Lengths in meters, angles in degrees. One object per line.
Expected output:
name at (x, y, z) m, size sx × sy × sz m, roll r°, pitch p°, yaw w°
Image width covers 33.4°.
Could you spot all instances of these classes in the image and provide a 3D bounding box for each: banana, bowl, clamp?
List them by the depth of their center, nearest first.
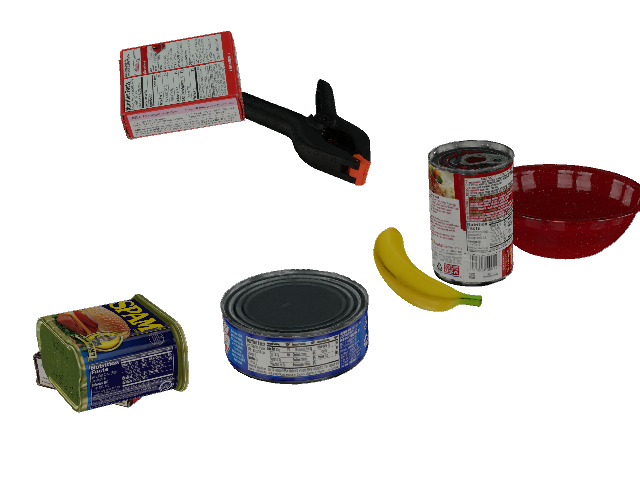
bowl at (0.234, -0.025, 1.043) m, size 0.162 × 0.055 × 0.162 m, roll -1°, pitch 23°, yaw 0°
clamp at (-0.013, -0.113, 1.096) m, size 0.120 × 0.039 × 0.172 m, roll -13°, pitch 41°, yaw -22°
banana at (0.100, 0.035, 1.201) m, size 0.069 × 0.037 × 0.198 m, roll 2°, pitch 24°, yaw -29°

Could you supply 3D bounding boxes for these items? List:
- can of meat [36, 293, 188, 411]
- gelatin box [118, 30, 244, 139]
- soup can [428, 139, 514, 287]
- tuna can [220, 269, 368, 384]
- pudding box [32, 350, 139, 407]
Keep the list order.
can of meat at (-0.160, 0.085, 0.811) m, size 0.083 × 0.057 × 0.102 m, roll -11°, pitch 20°, yaw -30°
gelatin box at (-0.104, -0.116, 0.795) m, size 0.089 × 0.073 × 0.030 m, roll -10°, pitch -39°, yaw 0°
soup can at (0.123, -0.022, 0.863) m, size 0.068 × 0.102 × 0.068 m, roll -4°, pitch 24°, yaw 2°
tuna can at (-0.014, 0.049, 0.621) m, size 0.086 × 0.034 × 0.086 m, roll -2°, pitch 23°, yaw 1°
pudding box at (-0.210, 0.120, 1.051) m, size 0.114 × 0.039 × 0.089 m, roll 7°, pitch 20°, yaw 24°
